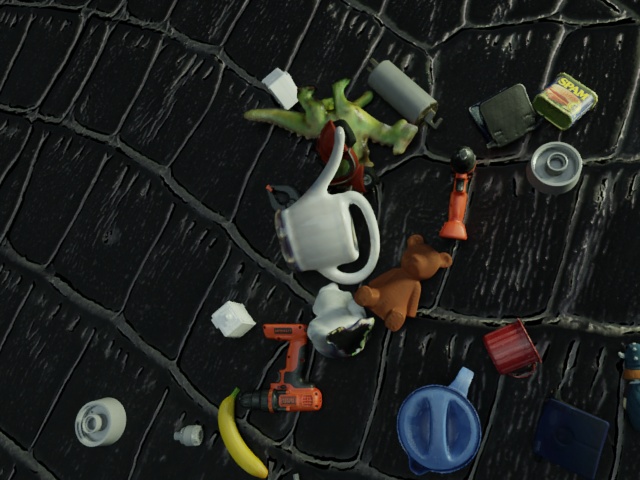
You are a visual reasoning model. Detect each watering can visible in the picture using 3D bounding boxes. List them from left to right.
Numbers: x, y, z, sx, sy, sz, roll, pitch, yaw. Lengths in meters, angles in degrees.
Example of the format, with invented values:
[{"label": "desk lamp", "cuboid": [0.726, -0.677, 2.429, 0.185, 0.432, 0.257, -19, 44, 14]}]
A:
[{"label": "watering can", "cuboid": [0.003, -0.057, 1.127, 0.224, 0.344, 0.105, -14, 13, 8]}]

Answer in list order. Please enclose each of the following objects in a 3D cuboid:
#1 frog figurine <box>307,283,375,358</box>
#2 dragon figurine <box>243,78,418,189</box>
[{"label": "frog figurine", "cuboid": [0.031, 0.174, 1.117, 0.138, 0.120, 0.162, -29, 34, -13]}, {"label": "dragon figurine", "cuboid": [0.025, -0.240, 1.227, 0.409, 0.245, 0.121, -11, -9, 14]}]
